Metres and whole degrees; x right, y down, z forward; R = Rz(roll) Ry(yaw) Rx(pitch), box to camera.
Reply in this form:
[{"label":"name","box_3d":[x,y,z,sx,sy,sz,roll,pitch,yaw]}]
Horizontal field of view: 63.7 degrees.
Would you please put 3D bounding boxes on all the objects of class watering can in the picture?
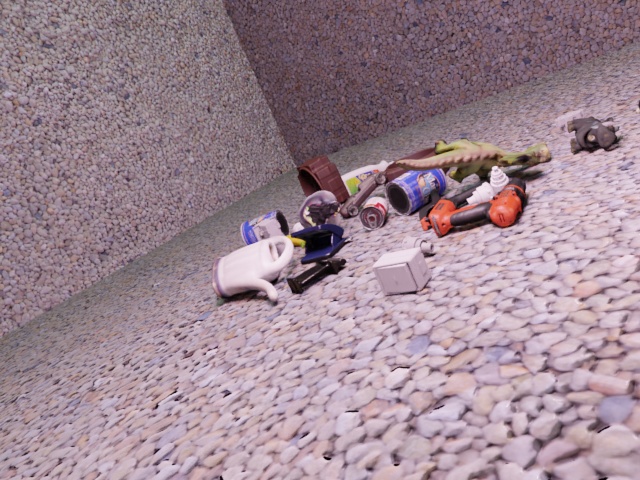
[{"label":"watering can","box_3d":[-0.175,0.084,1.305,0.223,0.102,0.354,-22,21,11]}]

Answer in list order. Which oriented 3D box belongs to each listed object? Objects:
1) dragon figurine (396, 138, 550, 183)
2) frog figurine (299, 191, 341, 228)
[{"label":"dragon figurine","box_3d":[0.412,-0.203,1.269,0.413,0.121,0.243,-13,9,-33]},{"label":"frog figurine","box_3d":[0.005,-0.076,1.515,0.123,0.137,0.160,15,3,4]}]
